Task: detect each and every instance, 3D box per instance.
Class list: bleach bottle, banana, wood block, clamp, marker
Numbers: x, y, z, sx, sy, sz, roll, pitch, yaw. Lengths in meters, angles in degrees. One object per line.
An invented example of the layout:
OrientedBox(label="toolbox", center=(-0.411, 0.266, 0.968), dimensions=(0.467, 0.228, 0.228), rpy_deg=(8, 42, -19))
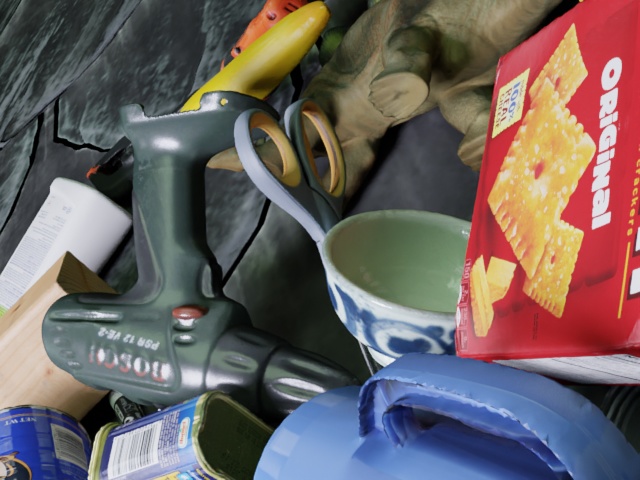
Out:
OrientedBox(label="bleach bottle", center=(-0.273, 0.064, 0.981), dimensions=(0.103, 0.068, 0.250), rpy_deg=(16, 70, 55))
OrientedBox(label="banana", center=(-0.064, -0.123, 0.835), dimensions=(0.198, 0.037, 0.069), rpy_deg=(-27, 30, 51))
OrientedBox(label="wood block", center=(-0.242, 0.120, 0.842), dimensions=(0.206, 0.090, 0.091), rpy_deg=(-45, 16, 6))
OrientedBox(label="clamp", center=(-0.163, -0.086, 1.028), dimensions=(0.172, 0.039, 0.120), rpy_deg=(-2, 53, 48))
OrientedBox(label="marker", center=(-0.129, 0.141, 0.771), dimensions=(0.020, 0.020, 0.121), rpy_deg=(-48, 33, -1))

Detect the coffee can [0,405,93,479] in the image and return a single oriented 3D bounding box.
OrientedBox(label="coffee can", center=(-0.194, 0.193, 0.716), dimensions=(0.103, 0.102, 0.140), rpy_deg=(-44, 33, 6))

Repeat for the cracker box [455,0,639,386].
OrientedBox(label="cracker box", center=(0.134, -0.025, 0.443), dimensions=(0.214, 0.072, 0.164), rpy_deg=(152, 129, -73))

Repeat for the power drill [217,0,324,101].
OrientedBox(label="power drill", center=(-0.026, -0.200, 0.946), dimensions=(0.185, 0.057, 0.187), rpy_deg=(-37, 23, 59))

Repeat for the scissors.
OrientedBox(label="scissors", center=(-0.004, 0.001, 0.636), dimensions=(0.016, 0.096, 0.202), rpy_deg=(-29, 61, 38))

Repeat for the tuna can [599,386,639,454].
OrientedBox(label="tuna can", center=(0.166, 0.090, 0.471), dimensions=(0.086, 0.033, 0.086), rpy_deg=(-30, 37, 25))

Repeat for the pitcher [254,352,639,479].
OrientedBox(label="pitcher", center=(0.065, 0.125, 0.442), dimensions=(0.243, 0.144, 0.149), rpy_deg=(9, 83, 59))

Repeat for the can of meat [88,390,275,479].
OrientedBox(label="can of meat", center=(-0.070, 0.138, 0.632), dimensions=(0.084, 0.102, 0.057), rpy_deg=(-24, 42, 29))
